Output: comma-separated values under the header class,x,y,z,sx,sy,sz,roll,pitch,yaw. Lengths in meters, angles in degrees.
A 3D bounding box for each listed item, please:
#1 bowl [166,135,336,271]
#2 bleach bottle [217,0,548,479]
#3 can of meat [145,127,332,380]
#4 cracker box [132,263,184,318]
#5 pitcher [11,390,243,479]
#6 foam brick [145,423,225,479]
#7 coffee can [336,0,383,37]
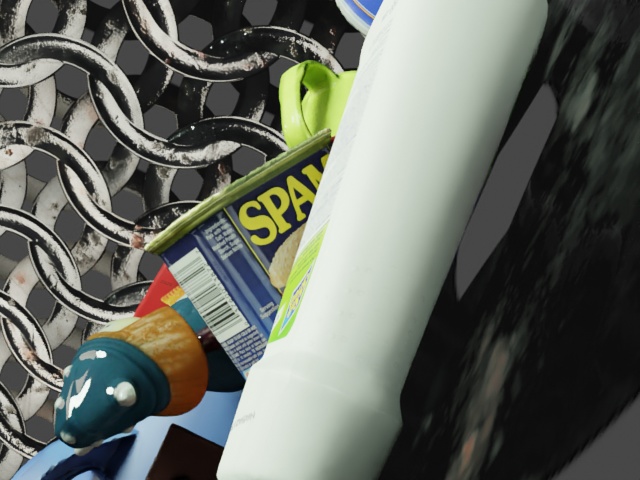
class,x,y,z,sx,sy,sz,roll,pitch,yaw
bowl,-0.004,0.001,0.607,0.162,0.055,0.162,-27,-14,-7
bleach bottle,0.018,0.012,0.401,0.103,0.068,0.250,117,176,-63
can of meat,-0.013,0.010,0.475,0.058,0.084,0.101,-33,2,45
cracker box,-0.093,0.097,0.992,0.213,0.164,0.072,-66,-1,-46
pitcher,-0.096,0.159,0.587,0.243,0.145,0.149,-63,-2,-8
foam brick,-0.048,0.128,0.512,0.051,0.078,0.053,132,163,-78
coffee can,0.079,-0.185,0.609,0.102,0.103,0.140,-67,2,-51
